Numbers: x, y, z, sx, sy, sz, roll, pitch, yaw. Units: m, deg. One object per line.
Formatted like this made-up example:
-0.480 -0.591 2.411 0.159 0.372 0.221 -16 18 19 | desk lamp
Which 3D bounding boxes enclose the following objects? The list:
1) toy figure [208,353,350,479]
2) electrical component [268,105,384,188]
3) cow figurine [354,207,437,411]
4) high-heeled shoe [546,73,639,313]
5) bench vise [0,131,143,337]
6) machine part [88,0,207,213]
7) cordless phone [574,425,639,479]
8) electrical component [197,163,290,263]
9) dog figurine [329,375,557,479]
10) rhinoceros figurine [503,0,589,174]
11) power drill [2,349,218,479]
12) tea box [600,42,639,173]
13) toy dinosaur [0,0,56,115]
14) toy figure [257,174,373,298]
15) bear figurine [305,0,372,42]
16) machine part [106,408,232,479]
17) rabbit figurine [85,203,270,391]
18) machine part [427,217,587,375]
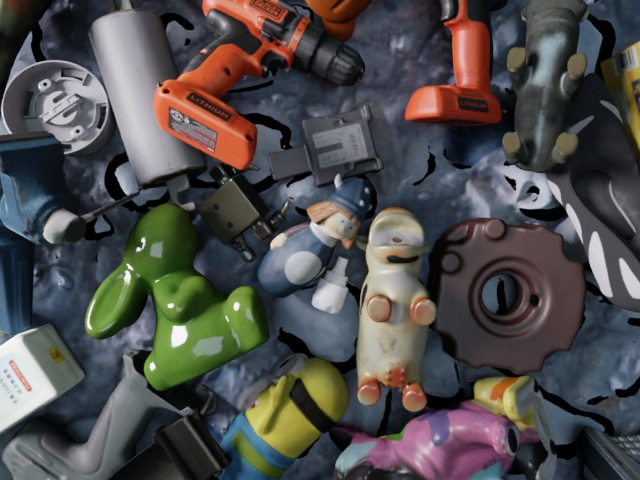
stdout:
-0.045 0.202 0.575 0.089 0.082 0.180 37 86 -13 | toy figure
0.003 -0.096 0.582 0.119 0.048 0.074 -10 91 -2 | electrical component
0.078 0.061 0.563 0.086 0.127 0.194 2 106 -1 | cow figurine
0.300 -0.054 0.539 0.086 0.145 0.248 -6 94 -1 | high-heeled shoe
-0.313 0.003 0.536 0.224 0.129 0.240 17 114 12 | bench vise
-0.179 -0.143 0.562 0.079 0.079 0.243 -17 93 0 | machine part
0.377 0.246 0.548 0.184 0.146 0.088 -9 100 2 | cordless phone
-0.084 -0.036 0.586 0.102 0.045 0.078 47 119 1 | electrical component
0.120 0.222 0.572 0.219 0.191 0.108 -15 96 34 | dog figurine
0.237 -0.164 0.552 0.073 0.112 0.190 6 97 29 | rhinoceros figurine
-0.201 0.237 0.579 0.232 0.086 0.207 38 98 -2 | power drill
0.368 -0.126 0.562 0.068 0.098 0.169 -16 94 0 | tea box
-0.309 -0.316 0.519 0.192 0.131 0.404 -27 88 4 | toy dinosaur
0.000 -0.002 0.568 0.154 0.064 0.058 -44 57 16 | toy figure
-0.017 -0.313 0.553 0.196 0.120 0.132 24 47 -26 | bear figurine
-0.161 0.227 0.523 0.139 0.039 0.084 -30 105 -2 | machine part
-0.148 0.052 0.548 0.159 0.121 0.170 -25 87 -3 | rabbit figurine
0.199 0.060 0.586 0.179 0.056 0.179 0 93 -2 | machine part
